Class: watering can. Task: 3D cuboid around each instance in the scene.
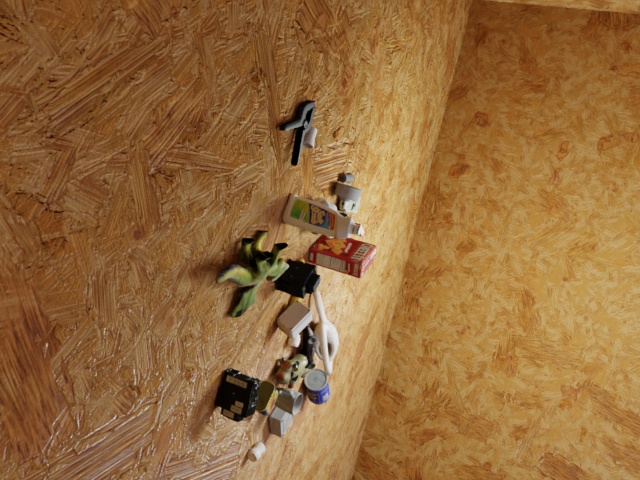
[{"bbox_3d":[0.018,0.372,2.121,0.104,0.349,0.224,-7,-3,4],"label":"watering can"}]

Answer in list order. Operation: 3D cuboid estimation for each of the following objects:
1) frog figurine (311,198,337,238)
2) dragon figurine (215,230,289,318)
[{"bbox_3d":[0.006,-0.093,1.852,0.123,0.134,0.163,-14,35,-3],"label":"frog figurine"},{"bbox_3d":[-0.194,0.117,1.438,0.123,0.238,0.416,23,26,18],"label":"dragon figurine"}]
